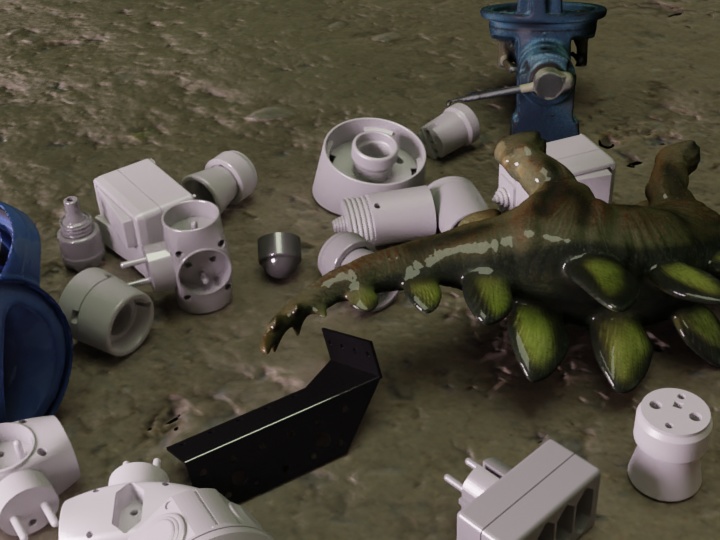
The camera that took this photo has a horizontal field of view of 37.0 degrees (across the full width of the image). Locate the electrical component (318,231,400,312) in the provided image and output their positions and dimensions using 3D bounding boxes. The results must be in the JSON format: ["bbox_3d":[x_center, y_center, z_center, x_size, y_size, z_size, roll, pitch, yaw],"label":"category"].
[{"bbox_3d":[0.000,0.000,0.822,0.045,0.045,0.055,-26,41,-28],"label":"electrical component"}]

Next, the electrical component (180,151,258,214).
[{"bbox_3d":[-0.122,-0.074,0.933,0.045,0.045,0.055,20,41,28],"label":"electrical component"}]

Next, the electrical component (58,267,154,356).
[{"bbox_3d":[-0.184,0.032,0.784,0.047,0.055,0.055,22,43,26],"label":"electrical component"}]

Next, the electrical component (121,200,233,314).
[{"bbox_3d":[-0.140,-0.005,0.812,0.079,0.077,0.044,-15,37,-15],"label":"electrical component"}]

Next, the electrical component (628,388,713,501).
[{"bbox_3d":[0.188,0.106,0.652,0.045,0.055,0.045,-2,36,1],"label":"electrical component"}]

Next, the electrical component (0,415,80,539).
[{"bbox_3d":[-0.208,0.133,0.652,0.077,0.044,0.079,-22,42,-26],"label":"electrical component"}]

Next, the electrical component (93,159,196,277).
[{"bbox_3d":[-0.180,-0.044,0.882,0.061,0.061,0.096,-25,41,-27],"label":"electrical component"}]

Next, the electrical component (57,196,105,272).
[{"bbox_3d":[-0.227,-0.031,0.867,0.035,0.061,0.035,-2,36,2],"label":"electrical component"}]

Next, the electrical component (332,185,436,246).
[{"bbox_3d":[0.018,-0.042,0.880,0.081,0.043,0.043,-9,36,-9],"label":"electrical component"}]

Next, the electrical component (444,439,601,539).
[{"bbox_3d":[0.084,0.134,0.627,0.083,0.047,0.076,-30,44,-32],"label":"electrical component"}]

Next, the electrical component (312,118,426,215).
[{"bbox_3d":[0.009,-0.086,0.946,0.099,0.064,0.099,4,46,-4],"label":"electrical component"}]

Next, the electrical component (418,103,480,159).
[{"bbox_3d":[0.082,-0.128,0.999,0.046,0.040,0.040,-33,45,-27],"label":"electrical component"}]

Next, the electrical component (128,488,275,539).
[{"bbox_3d":[-0.084,0.161,0.575,0.080,0.080,0.051,-20,34,-23],"label":"electrical component"}]

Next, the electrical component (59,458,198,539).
[{"bbox_3d":[-0.132,0.141,0.636,0.077,0.043,0.079,-5,36,-3],"label":"electrical component"}]

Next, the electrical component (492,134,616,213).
[{"bbox_3d":[0.157,-0.064,0.884,0.096,0.061,0.061,-15,37,-16],"label":"electrical component"}]

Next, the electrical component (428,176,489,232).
[{"bbox_3d":[0.081,-0.050,0.886,0.043,0.043,0.081,-9,36,-9],"label":"electrical component"}]
